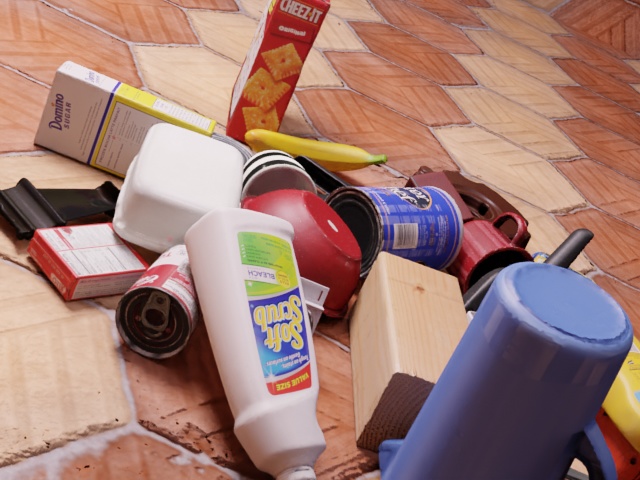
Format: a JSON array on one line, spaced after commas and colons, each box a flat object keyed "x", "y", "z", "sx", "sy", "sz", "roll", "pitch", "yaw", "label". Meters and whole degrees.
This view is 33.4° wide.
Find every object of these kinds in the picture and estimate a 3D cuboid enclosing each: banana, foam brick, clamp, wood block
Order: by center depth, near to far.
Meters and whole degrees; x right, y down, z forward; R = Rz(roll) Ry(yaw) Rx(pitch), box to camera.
[{"x": 0.087, "y": 0.109, "z": 1.010, "sx": 0.090, "sy": 0.090, "sz": 0.206, "roll": 20, "pitch": 27, "yaw": -11, "label": "wood block"}, {"x": 0.239, "y": 0.085, "z": 1.198, "sx": 0.209, "sy": 0.164, "sz": 0.036, "roll": -13, "pitch": 1, "yaw": -27, "label": "clamp"}, {"x": 0.138, "y": -0.037, "z": 1.297, "sx": 0.051, "sy": 0.053, "sz": 0.078, "roll": -14, "pitch": 61, "yaw": -31, "label": "foam brick"}, {"x": 0.039, "y": -0.051, "z": 1.321, "sx": 0.171, "sy": 0.039, "sz": 0.120, "roll": 19, "pitch": 33, "yaw": -26, "label": "clamp"}, {"x": -0.014, "y": -0.116, "z": 1.371, "sx": 0.197, "sy": 0.070, "sz": 0.037, "roll": 5, "pitch": 71, "yaw": -26, "label": "banana"}]

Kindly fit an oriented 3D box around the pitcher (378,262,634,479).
[{"x": 0.150, "y": 0.147, "z": 0.820, "sx": 0.149, "sy": 0.243, "sz": 0.145, "roll": 15, "pitch": 31, "yaw": -10, "label": "pitcher"}]

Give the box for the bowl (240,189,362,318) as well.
[{"x": -0.007, "y": 0.001, "z": 1.098, "sx": 0.162, "sy": 0.055, "sz": 0.162, "roll": 45, "pitch": 17, "yaw": -17, "label": "bowl"}]

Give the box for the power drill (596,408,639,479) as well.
[{"x": 0.345, "y": 0.188, "z": 1.135, "sx": 0.187, "sy": 0.057, "sz": 0.184, "roll": 9, "pitch": 34, "yaw": -25, "label": "power drill"}]

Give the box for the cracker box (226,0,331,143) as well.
[{"x": -0.054, "y": -0.247, "z": 1.401, "sx": 0.072, "sy": 0.214, "sz": 0.164, "roll": 20, "pitch": 26, "yaw": -11, "label": "cracker box"}]

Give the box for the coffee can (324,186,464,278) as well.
[{"x": 0.080, "y": -0.010, "z": 1.207, "sx": 0.140, "sy": 0.103, "sz": 0.103, "roll": -3, "pitch": 38, "yaw": -44, "label": "coffee can"}]

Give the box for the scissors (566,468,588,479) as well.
[{"x": 0.207, "y": 0.218, "z": 1.000, "sx": 0.202, "sy": 0.016, "sz": 0.096, "roll": 31, "pitch": 28, "yaw": 10, "label": "scissors"}]

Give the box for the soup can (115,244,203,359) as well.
[{"x": -0.130, "y": 0.052, "z": 0.946, "sx": 0.068, "sy": 0.069, "sz": 0.102, "roll": 27, "pitch": 26, "yaw": 2, "label": "soup can"}]

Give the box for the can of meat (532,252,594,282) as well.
[{"x": 0.287, "y": 0.063, "z": 1.313, "sx": 0.102, "sy": 0.057, "sz": 0.083, "roll": 33, "pitch": 25, "yaw": 13, "label": "can of meat"}]

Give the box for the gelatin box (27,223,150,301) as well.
[{"x": -0.211, "y": 0.020, "z": 0.978, "sx": 0.089, "sy": 0.030, "sz": 0.073, "roll": -7, "pitch": 42, "yaw": -48, "label": "gelatin box"}]

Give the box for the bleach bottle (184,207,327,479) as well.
[{"x": -0.042, "y": 0.095, "z": 0.892, "sx": 0.102, "sy": 0.068, "sz": 0.251, "roll": 14, "pitch": 48, "yaw": -44, "label": "bleach bottle"}]

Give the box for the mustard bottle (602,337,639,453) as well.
[{"x": 0.319, "y": 0.164, "z": 1.037, "sx": 0.096, "sy": 0.058, "sz": 0.192, "roll": 9, "pitch": 34, "yaw": -36, "label": "mustard bottle"}]

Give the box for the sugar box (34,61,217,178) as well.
[{"x": -0.211, "y": -0.118, "z": 1.160, "sx": 0.176, "sy": 0.093, "sz": 0.048, "roll": 24, "pitch": 25, "yaw": -5, "label": "sugar box"}]

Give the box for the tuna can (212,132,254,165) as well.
[{"x": -0.121, "y": -0.093, "z": 1.262, "sx": 0.086, "sy": 0.034, "sz": 0.086, "roll": 20, "pitch": 27, "yaw": -11, "label": "tuna can"}]

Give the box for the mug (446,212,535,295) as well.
[{"x": 0.201, "y": 0.019, "z": 1.254, "sx": 0.093, "sy": 0.117, "sz": 0.081, "roll": 19, "pitch": 21, "yaw": -29, "label": "mug"}]
